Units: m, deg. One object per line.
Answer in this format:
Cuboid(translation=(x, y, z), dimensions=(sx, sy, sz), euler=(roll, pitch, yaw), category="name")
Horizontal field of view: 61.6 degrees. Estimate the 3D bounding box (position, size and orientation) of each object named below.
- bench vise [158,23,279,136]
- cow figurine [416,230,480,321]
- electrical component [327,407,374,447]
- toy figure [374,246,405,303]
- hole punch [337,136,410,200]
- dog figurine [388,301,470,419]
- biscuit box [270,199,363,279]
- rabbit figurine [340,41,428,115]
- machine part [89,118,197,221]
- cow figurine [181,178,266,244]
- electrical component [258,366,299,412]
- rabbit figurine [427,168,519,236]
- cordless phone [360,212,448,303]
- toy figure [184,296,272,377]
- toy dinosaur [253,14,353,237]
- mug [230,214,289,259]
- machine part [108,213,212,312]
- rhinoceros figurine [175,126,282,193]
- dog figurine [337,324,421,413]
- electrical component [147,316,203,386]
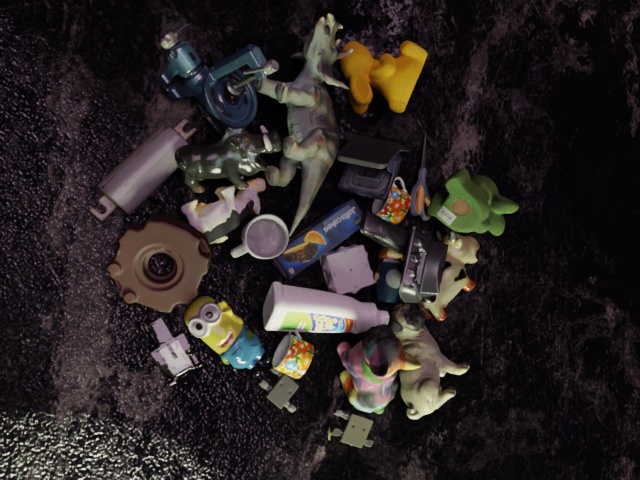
Cuboid(translation=(-0.174, -0.294, 0.963), dimensions=(0.129, 0.241, 0.223), euler=(-45, 115, -42), category="bench vise")
Cuboid(translation=(0.267, 0.064, 1.148), dimensions=(0.195, 0.085, 0.127), euler=(-44, 106, -14), category="cow figurine")
Cuboid(translation=(0.062, 0.378, 1.077), dimensions=(0.102, 0.045, 0.078), euler=(17, 90, -17), category="electrical component")
Cuboid(translation=(0.149, 0.054, 1.124), dimensions=(0.064, 0.058, 0.154), euler=(16, 79, -46), category="toy figure")
Cuboid(translation=(0.101, -0.149, 1.091), dimensions=(0.116, 0.142, 0.092), euler=(-51, 146, -45), category="hole punch")
Cuboid(translation=(0.183, 0.241, 1.094), dimensions=(0.190, 0.121, 0.172), euler=(46, 51, -4), category="dog figurine")
Cuboid(translation=(-0.002, -0.003, 1.077), dimensions=(0.203, 0.059, 0.062), euler=(-36, 97, -16), category="biscuit box")
Cuboid(translation=(0.116, -0.342, 1.125), dimensions=(0.173, 0.122, 0.162), euler=(27, 89, -1), category="rabbit figurine")
Cuboid(translation=(-0.317, -0.128, 0.979), dimensions=(0.079, 0.079, 0.243), euler=(43, 75, -10), category="machine part")
Cuboid(translation=(-0.171, -0.055, 1.024), dimensions=(0.167, 0.068, 0.098), euler=(-23, 99, -14), category="cow figurine")
Cuboid(translation=(-0.074, 0.292, 1.056), dimensions=(0.094, 0.021, 0.063), euler=(44, 75, -9), category="electrical component")
Cuboid(translation=(0.340, -0.090, 1.144), dimensions=(0.159, 0.121, 0.170), euler=(36, 40, 17), category="rabbit figurine")
Cuboid(translation=(0.150, 0.031, 1.054), dimensions=(0.184, 0.089, 0.146), euler=(25, 68, -23), category="cordless phone")
Cuboid(translation=(-0.175, 0.180, 1.003), dimensions=(0.180, 0.089, 0.082), euler=(43, 61, -19), category="toy figure")
Cuboid(translation=(-0.017, -0.220, 1.060), dimensions=(0.192, 0.131, 0.404), euler=(-10, 102, -36), category="toy dinosaur")
Cuboid(translation=(-0.119, 0.003, 1.016), dimensions=(0.109, 0.107, 0.080), euler=(-37, 97, -12), category="mug")
Cuboid(translation=(-0.284, 0.042, 0.962), dimensions=(0.179, 0.056, 0.179), euler=(-2, 104, -8), category="machine part")
Cuboid(translation=(-0.163, -0.152, 0.971), dimensions=(0.190, 0.073, 0.111), euler=(-11, 120, -1), category="rhinoceros figurine")
Cuboid(translation=(0.113, 0.251, 1.015), dimensions=(0.108, 0.219, 0.191), euler=(-9, 89, -14), category="dog figurine")
Cuboid(translation=(-0.276, 0.198, 0.985), dimensions=(0.075, 0.048, 0.119), euler=(-34, 96, -17), category="electrical component")
